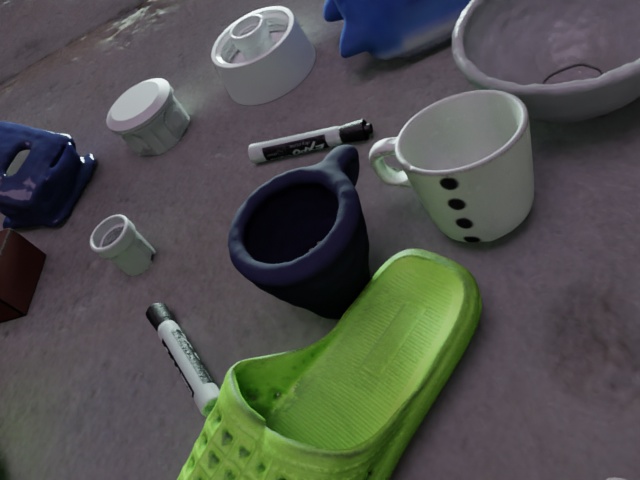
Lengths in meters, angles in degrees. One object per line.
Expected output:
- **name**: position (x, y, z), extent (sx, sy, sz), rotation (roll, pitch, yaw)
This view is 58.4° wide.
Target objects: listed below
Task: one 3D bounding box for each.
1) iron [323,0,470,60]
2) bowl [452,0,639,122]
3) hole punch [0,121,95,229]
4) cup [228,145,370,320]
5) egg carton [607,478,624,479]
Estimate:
- **iron**: position (0.114, -0.279, 0.527), extent (0.258, 0.142, 0.118), rotation (-25, 48, 8)
- **bowl**: position (0.189, -0.143, 0.428), extent (0.167, 0.075, 0.167), rotation (-14, 50, 17)
- **hole punch**: position (-0.321, -0.076, 0.628), extent (0.100, 0.091, 0.109), rotation (-3, 54, 25)
- **cup**: position (0.004, 0.001, 0.398), extent (0.091, 0.095, 0.118), rotation (16, 64, 36)
- **egg carton**: position (0.127, 0.177, 0.215), extent (0.107, 0.070, 0.150), rotation (-33, 47, 1)
